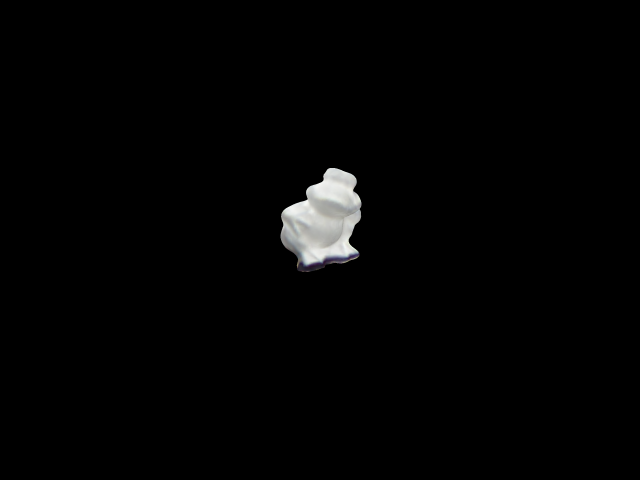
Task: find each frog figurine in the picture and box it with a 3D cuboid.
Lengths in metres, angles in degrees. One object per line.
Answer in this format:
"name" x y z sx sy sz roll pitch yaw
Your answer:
"frog figurine" 0.003 -0.043 0.850 0.137 0.157 0.124 -3 17 -11
